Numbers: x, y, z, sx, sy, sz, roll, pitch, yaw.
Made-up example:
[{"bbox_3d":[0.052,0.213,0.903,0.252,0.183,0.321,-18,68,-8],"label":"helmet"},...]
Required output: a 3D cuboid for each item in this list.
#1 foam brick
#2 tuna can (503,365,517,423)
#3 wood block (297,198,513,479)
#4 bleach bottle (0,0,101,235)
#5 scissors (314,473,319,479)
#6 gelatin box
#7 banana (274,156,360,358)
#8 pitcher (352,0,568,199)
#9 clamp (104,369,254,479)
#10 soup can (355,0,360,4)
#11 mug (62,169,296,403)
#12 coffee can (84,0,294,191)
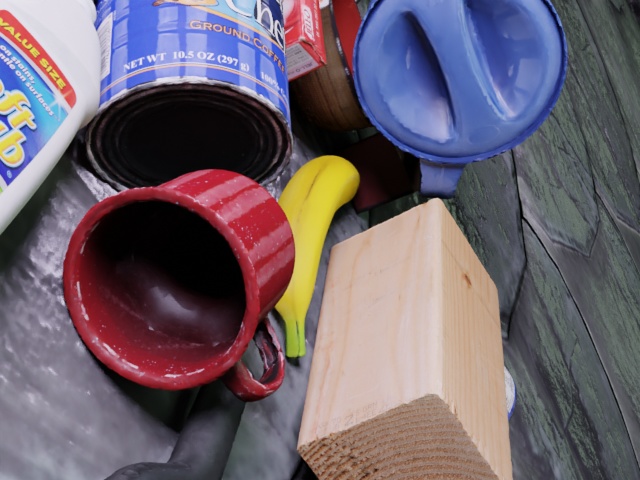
[{"bbox_3d":[0.053,-0.057,0.825,0.053,0.051,0.078,67,25,-3],"label":"foam brick"},{"bbox_3d":[0.089,0.107,0.726,0.033,0.086,0.086,54,29,-31],"label":"tuna can"},{"bbox_3d":[0.056,0.074,0.658,0.090,0.090,0.206,55,22,-23],"label":"wood block"},{"bbox_3d":[-0.148,-0.054,0.413,0.102,0.068,0.250,57,25,-22],"label":"bleach bottle"},{"bbox_3d":[0.039,0.190,0.643,0.201,0.016,0.096,49,30,-38],"label":"scissors"},{"bbox_3d":[-0.042,-0.124,0.644,0.030,0.089,0.073,39,38,-47],"label":"gelatin box"},{"bbox_3d":[-0.006,-0.012,0.696,0.197,0.037,0.070,-68,161,-52],"label":"banana"},{"bbox_3d":[0.093,-0.147,0.772,0.145,0.149,0.242,47,20,-15],"label":"pitcher"},{"bbox_3d":[-0.060,0.120,0.473,0.171,0.039,0.120,0,67,-63],"label":"clamp"},{"bbox_3d":[-0.017,-0.215,0.791,0.102,0.069,0.068,47,33,-39],"label":"soup can"},{"bbox_3d":[-0.053,0.022,0.503,0.117,0.093,0.081,54,21,-3],"label":"mug"},{"bbox_3d":[-0.068,-0.103,0.559,0.102,0.103,0.140,38,39,-47],"label":"coffee can"}]
